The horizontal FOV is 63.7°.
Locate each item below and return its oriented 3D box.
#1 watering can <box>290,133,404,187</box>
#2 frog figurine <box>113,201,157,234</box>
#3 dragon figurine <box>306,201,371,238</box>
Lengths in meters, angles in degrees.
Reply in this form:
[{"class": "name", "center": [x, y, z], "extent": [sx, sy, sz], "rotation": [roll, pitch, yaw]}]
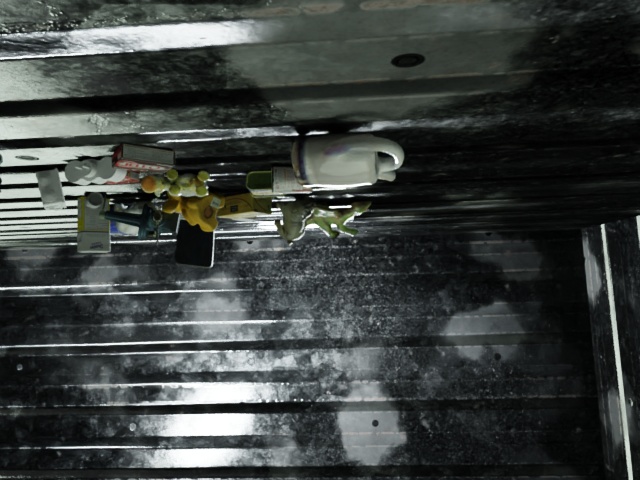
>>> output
[{"class": "watering can", "center": [0.062, -0.156, 1.071], "extent": [0.224, 0.104, 0.346], "rotation": [-1, 175, 9]}, {"class": "frog figurine", "center": [-0.616, -0.075, 1.758], "extent": [0.160, 0.124, 0.135], "rotation": [8, 159, 25]}, {"class": "dragon figurine", "center": [0.006, -0.100, 1.983], "extent": [0.409, 0.124, 0.239], "rotation": [-6, 156, 20]}]
